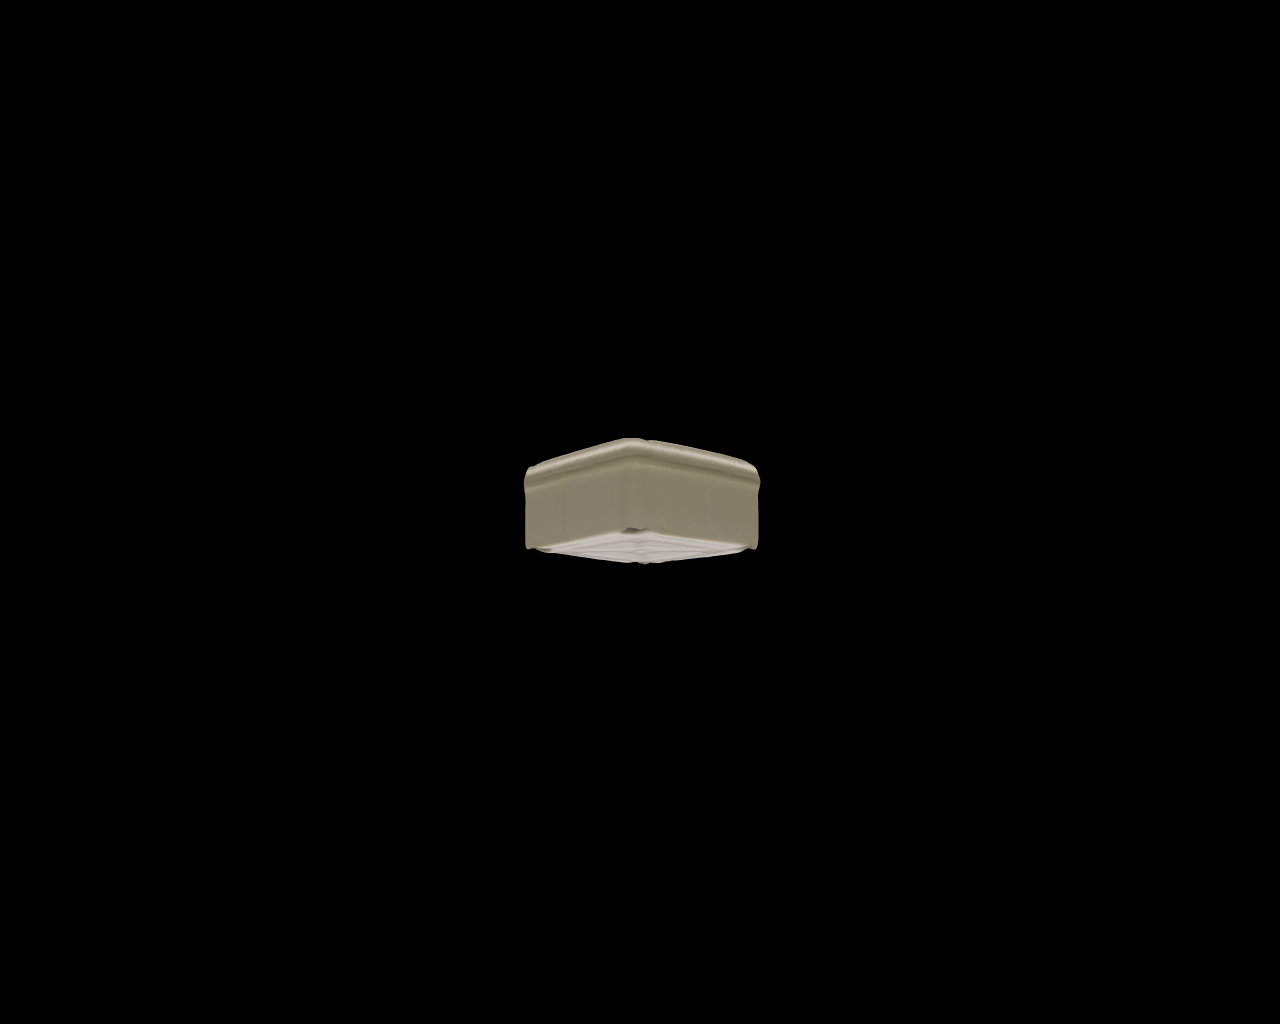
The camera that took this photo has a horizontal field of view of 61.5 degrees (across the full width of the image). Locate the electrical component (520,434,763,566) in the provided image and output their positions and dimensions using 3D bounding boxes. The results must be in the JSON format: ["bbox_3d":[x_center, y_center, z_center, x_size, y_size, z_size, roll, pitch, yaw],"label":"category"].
[{"bbox_3d":[0.001,-0.003,0.650,0.109,0.056,0.108,10,-14,-42],"label":"electrical component"}]
